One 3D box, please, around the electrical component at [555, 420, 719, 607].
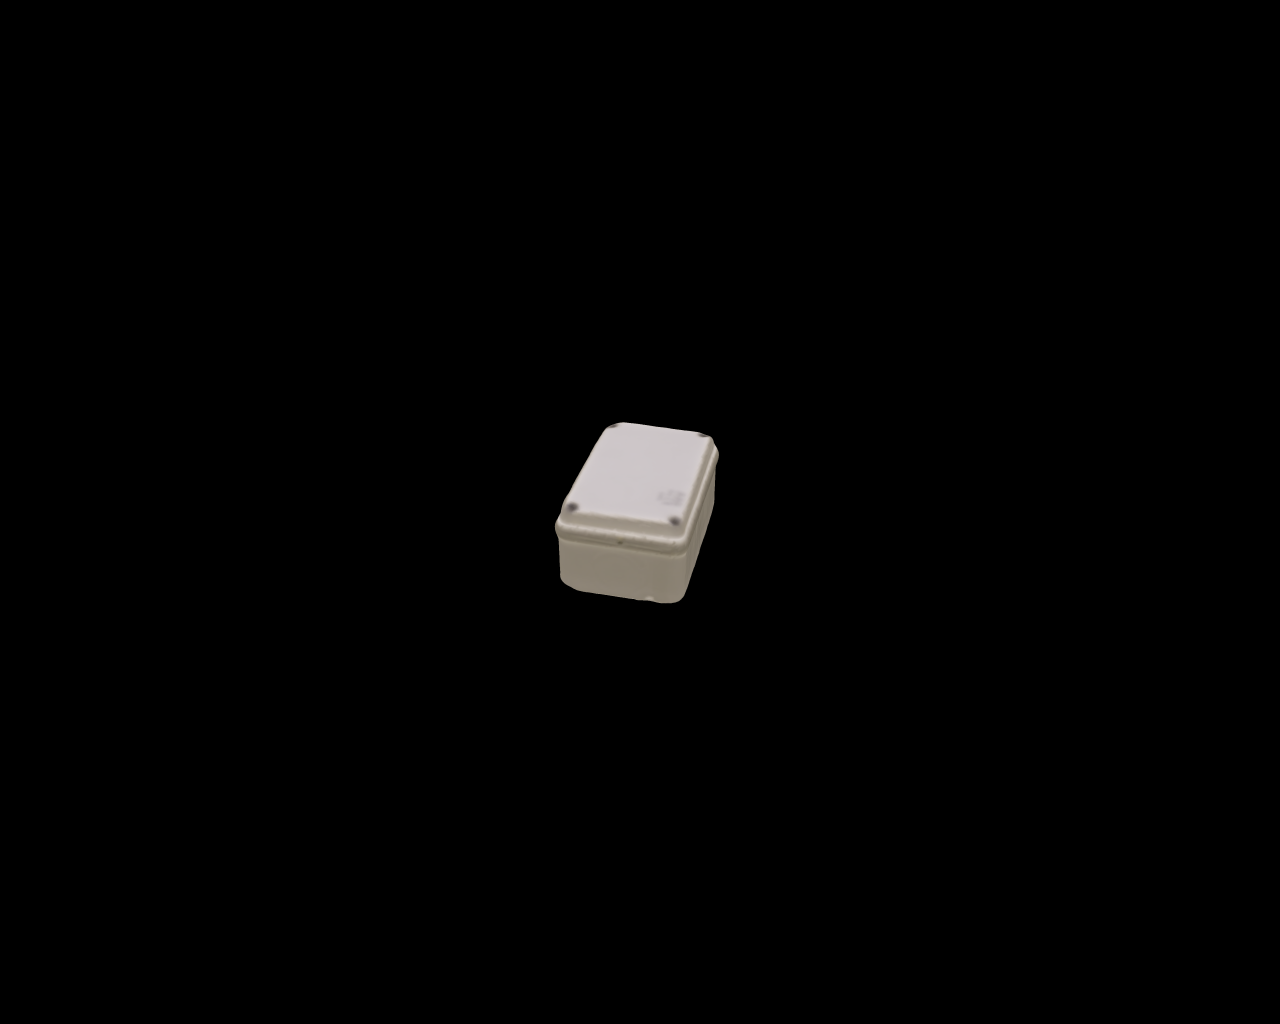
[{"bbox_3d":[0.001,-0.003,0.650,0.078,0.057,0.113,8,36,11],"label":"electrical component"}]
